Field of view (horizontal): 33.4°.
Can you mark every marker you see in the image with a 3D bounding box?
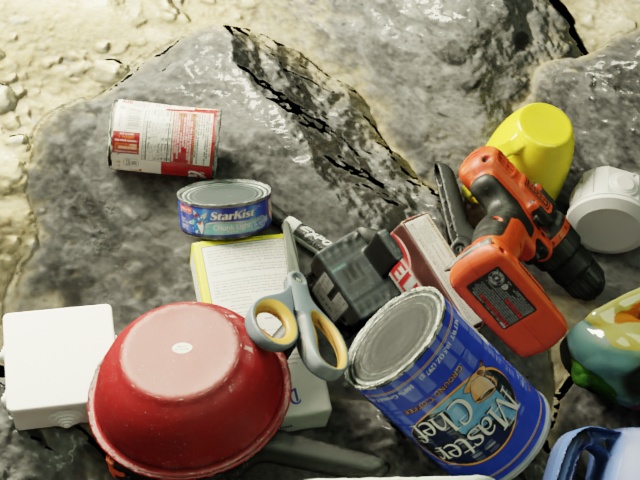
[{"bbox_3d":[-0.007,0.001,1.002,0.121,0.020,0.020,34,58,12],"label":"marker"}]

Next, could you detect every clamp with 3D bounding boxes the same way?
[{"bbox_3d":[-0.066,0.137,0.845,0.209,0.036,0.164,-11,53,-10],"label":"clamp"},{"bbox_3d":[0.117,0.017,1.004,0.120,0.039,0.171,-33,69,-8],"label":"clamp"}]

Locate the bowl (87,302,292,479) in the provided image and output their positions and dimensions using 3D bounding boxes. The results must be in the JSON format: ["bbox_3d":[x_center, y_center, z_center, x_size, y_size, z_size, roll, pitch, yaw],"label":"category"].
[{"bbox_3d":[-0.103,0.100,0.817,0.162,0.055,0.162,-2,46,2],"label":"bowl"}]

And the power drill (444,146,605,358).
[{"bbox_3d":[0.184,0.020,0.940,0.184,0.057,0.187,44,30,-11],"label":"power drill"}]

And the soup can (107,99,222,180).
[{"bbox_3d":[-0.146,-0.096,1.012,0.102,0.068,0.068,5,57,-6],"label":"soup can"}]

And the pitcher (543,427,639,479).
[{"bbox_3d":[0.234,0.269,0.807,0.149,0.145,0.242,10,56,27],"label":"pitcher"}]

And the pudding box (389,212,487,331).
[{"bbox_3d":[0.091,0.045,0.938,0.039,0.090,0.113,-25,76,-34],"label":"pudding box"}]

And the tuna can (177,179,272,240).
[{"bbox_3d":[-0.086,-0.029,0.973,0.086,0.034,0.086,-2,19,0],"label":"tuna can"}]

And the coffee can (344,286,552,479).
[{"bbox_3d":[0.103,0.121,0.860,0.140,0.103,0.102,44,55,-21],"label":"coffee can"}]

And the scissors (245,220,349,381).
[{"bbox_3d":[-0.034,0.037,0.876,0.096,0.016,0.202,15,32,-34],"label":"scissors"}]

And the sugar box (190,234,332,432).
[{"bbox_3d":[-0.054,0.082,0.928,0.093,0.048,0.176,-6,63,-13],"label":"sugar box"}]
